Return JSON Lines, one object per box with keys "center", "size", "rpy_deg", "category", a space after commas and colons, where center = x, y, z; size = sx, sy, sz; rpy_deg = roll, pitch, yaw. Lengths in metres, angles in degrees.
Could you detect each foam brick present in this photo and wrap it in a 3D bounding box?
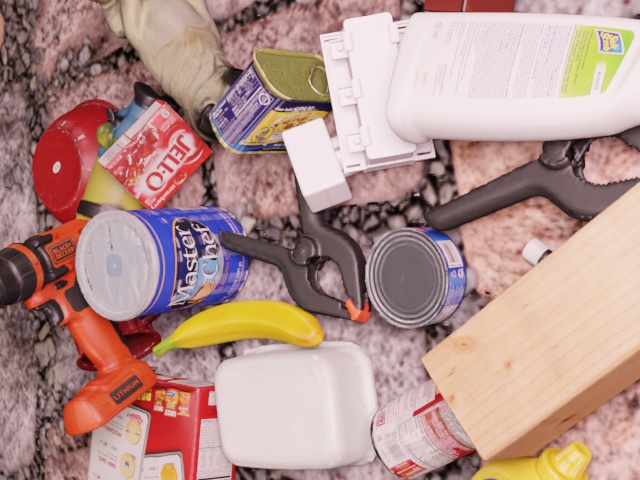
{"center": [0.122, -0.214, 0.842], "size": [0.051, 0.052, 0.078], "rpy_deg": [17, 101, 56], "category": "foam brick"}

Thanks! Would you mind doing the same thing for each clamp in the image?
{"center": [0.178, -0.059, 0.815], "size": [0.210, 0.036, 0.164], "rpy_deg": [25, 99, 35], "category": "clamp"}
{"center": [-0.006, 0.001, 0.978], "size": [0.172, 0.039, 0.120], "rpy_deg": [40, 106, 23], "category": "clamp"}

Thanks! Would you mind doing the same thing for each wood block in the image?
{"center": [0.187, 0.062, 0.754], "size": [0.206, 0.090, 0.090], "rpy_deg": [-43, 62, 23], "category": "wood block"}

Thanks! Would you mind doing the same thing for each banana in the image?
{"center": [-0.068, 0.086, 1.024], "size": [0.198, 0.069, 0.037], "rpy_deg": [-10, 126, 34], "category": "banana"}

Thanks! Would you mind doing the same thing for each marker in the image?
{"center": [0.206, 0.038, 0.813], "size": [0.121, 0.020, 0.020], "rpy_deg": [39, 116, 33], "category": "marker"}

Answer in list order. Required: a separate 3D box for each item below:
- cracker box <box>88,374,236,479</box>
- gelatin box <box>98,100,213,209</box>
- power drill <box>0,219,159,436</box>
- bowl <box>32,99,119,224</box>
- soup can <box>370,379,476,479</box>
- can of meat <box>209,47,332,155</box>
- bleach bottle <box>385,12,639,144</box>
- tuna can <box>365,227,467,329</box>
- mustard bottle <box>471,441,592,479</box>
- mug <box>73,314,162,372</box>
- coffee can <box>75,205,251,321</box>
{"center": [-0.163, 0.247, 1.093], "size": [0.164, 0.071, 0.214], "rpy_deg": [2, 87, 42], "category": "cracker box"}
{"center": [-0.162, -0.083, 1.055], "size": [0.089, 0.073, 0.030], "rpy_deg": [-47, 32, -5], "category": "gelatin box"}
{"center": [-0.243, 0.085, 1.006], "size": [0.057, 0.184, 0.187], "rpy_deg": [-19, 99, 34], "category": "power drill"}
{"center": [-0.273, -0.079, 1.195], "size": [0.162, 0.055, 0.162], "rpy_deg": [2, 93, 40], "category": "bowl"}
{"center": [0.099, 0.150, 0.879], "size": [0.102, 0.068, 0.068], "rpy_deg": [-35, 70, 37], "category": "soup can"}
{"center": [-0.039, -0.122, 0.961], "size": [0.084, 0.101, 0.057], "rpy_deg": [-44, 65, 35], "category": "can of meat"}
{"center": [0.176, -0.111, 0.767], "size": [0.251, 0.068, 0.102], "rpy_deg": [9, 80, 32], "category": "bleach bottle"}
{"center": [0.082, 0.031, 0.909], "size": [0.086, 0.033, 0.086], "rpy_deg": [3, 95, 41], "category": "tuna can"}
{"center": [0.152, 0.229, 0.845], "size": [0.096, 0.058, 0.192], "rpy_deg": [49, 121, 28], "category": "mustard bottle"}
{"center": [-0.216, 0.078, 1.138], "size": [0.117, 0.093, 0.081], "rpy_deg": [-31, 67, 19], "category": "mug"}
{"center": [-0.149, 0.019, 1.031], "size": [0.103, 0.140, 0.103], "rpy_deg": [3, 95, 34], "category": "coffee can"}
